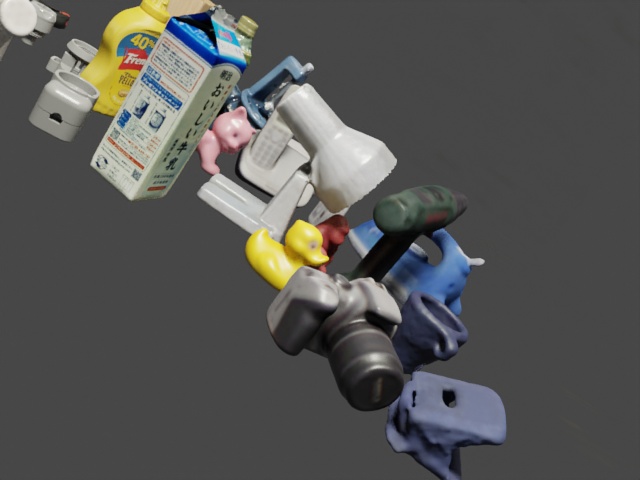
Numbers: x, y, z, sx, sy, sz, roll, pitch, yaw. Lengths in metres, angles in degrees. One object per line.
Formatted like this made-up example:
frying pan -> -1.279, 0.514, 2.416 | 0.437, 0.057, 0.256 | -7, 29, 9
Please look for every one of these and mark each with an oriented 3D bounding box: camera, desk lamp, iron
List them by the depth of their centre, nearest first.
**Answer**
camera -> 0.033, 0.101, 0.608 | 0.144, 0.100, 0.136 | 28, 19, -27
desk lamp -> -0.028, -0.096, 0.811 | 0.203, 0.213, 0.118 | 34, 17, -9
iron -> 0.165, 0.017, 1.021 | 0.257, 0.141, 0.119 | 47, 20, 30

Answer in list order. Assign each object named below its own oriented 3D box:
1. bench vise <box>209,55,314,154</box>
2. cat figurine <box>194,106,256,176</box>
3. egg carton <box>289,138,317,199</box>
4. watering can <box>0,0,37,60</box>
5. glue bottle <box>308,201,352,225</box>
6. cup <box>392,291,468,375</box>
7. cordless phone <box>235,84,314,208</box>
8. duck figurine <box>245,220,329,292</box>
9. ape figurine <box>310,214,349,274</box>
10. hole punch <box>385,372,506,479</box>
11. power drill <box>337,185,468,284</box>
bench vise -> -0.122, -0.269, 1.068 | 0.207, 0.219, 0.122 | 38, 17, 3
cat figurine -> -0.164, -0.171, 0.904 | 0.128, 0.117, 0.067 | 27, 20, -31
egg carton -> -0.046, -0.151, 1.167 | 0.108, 0.069, 0.150 | 25, 21, -35
watering can -> -0.369, -0.270, 0.625 | 0.173, 0.194, 0.101 | 38, 17, 2
glue bottle -> 0.043, -0.082, 0.986 | 0.037, 0.173, 0.078 | 31, 18, -19
cup -> 0.130, 0.133, 0.726 | 0.092, 0.095, 0.117 | 31, 18, -19
cordless phone -> -0.047, -0.160, 0.991 | 0.148, 0.185, 0.094 | 29, 19, -25
duck figurine -> -0.037, 0.013, 0.727 | 0.104, 0.086, 0.078 | 39, 17, 6
ape figurine -> 0.008, 0.003, 0.831 | 0.076, 0.092, 0.078 | 45, 19, 26
hole punch -> 0.130, 0.184, 0.600 | 0.101, 0.091, 0.109 | 37, 17, 0
power drill -> 0.121, 0.003, 0.858 | 0.075, 0.208, 0.230 | 44, 18, 22
